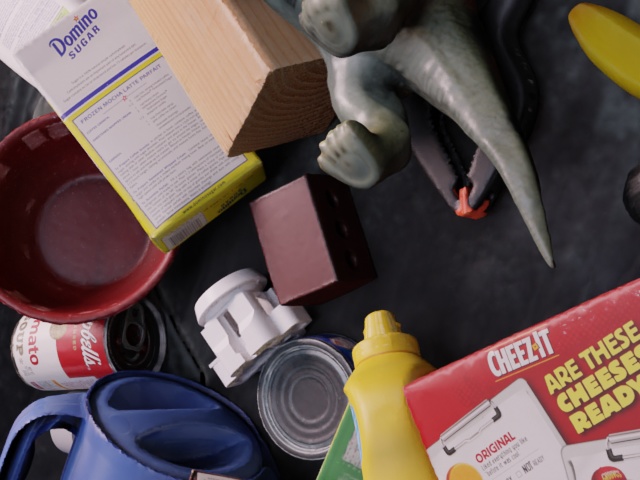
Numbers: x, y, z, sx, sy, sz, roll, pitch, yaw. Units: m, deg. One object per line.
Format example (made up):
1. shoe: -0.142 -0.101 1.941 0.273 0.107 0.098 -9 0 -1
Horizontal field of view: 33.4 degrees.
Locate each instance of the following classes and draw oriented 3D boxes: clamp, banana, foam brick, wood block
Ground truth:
1. clamp: 0.082 -0.119 0.681 0.165 0.036 0.210 2 87 32
2. banana: 0.212 -0.097 0.576 0.198 0.037 0.069 14 105 56
3. foam brick: -0.005 0.001 0.725 0.051 0.052 0.078 -23 78 29
4. wood block: -0.065 -0.170 0.727 0.206 0.090 0.091 57 142 18

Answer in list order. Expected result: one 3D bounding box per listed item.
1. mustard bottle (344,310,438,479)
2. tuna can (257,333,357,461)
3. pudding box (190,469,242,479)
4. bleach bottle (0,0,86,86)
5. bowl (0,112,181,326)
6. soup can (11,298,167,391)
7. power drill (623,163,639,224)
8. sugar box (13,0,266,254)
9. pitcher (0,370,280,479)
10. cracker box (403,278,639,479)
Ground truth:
1. mustard bottle: 0.050 0.129 0.614 0.058 0.096 0.191 -16 60 11
2. tuna can: 0.000 0.108 0.733 0.086 0.033 0.086 0 90 32
3. pudding box: -0.039 0.202 0.677 0.113 0.039 0.090 14 105 -14
4. bleach bottle: -0.208 -0.156 0.848 0.251 0.068 0.103 45 116 21
5. bowl: -0.175 -0.013 0.789 0.162 0.055 0.162 -1 77 3
6. soup can: -0.178 0.080 0.823 0.102 0.068 0.068 -8 85 31
7. power drill: 0.237 0.005 0.488 0.188 0.057 0.185 65 147 14
8. sugar box: -0.127 -0.087 0.753 0.093 0.048 0.176 -37 75 -7
9. pitcher: -0.151 0.222 0.766 0.149 0.144 0.243 33 109 24
10. cracker box: 0.156 0.140 0.525 0.164 0.071 0.214 -32 74 39
